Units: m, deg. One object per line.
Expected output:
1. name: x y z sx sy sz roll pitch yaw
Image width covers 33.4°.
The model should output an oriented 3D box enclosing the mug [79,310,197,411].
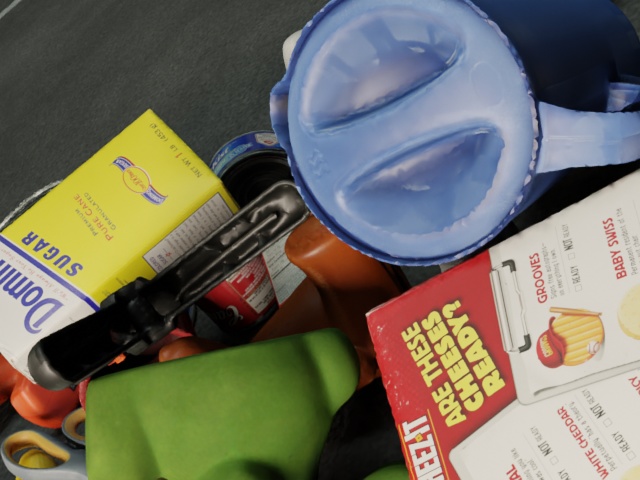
1. mug: -0.123 0.070 0.743 0.081 0.093 0.117 -123 39 -59

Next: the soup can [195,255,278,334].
1. soup can: -0.079 0.011 0.777 0.069 0.102 0.068 -29 32 20

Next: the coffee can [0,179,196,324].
1. coffee can: -0.179 0.037 0.821 0.103 0.140 0.103 -30 32 20

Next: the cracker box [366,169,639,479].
1. cracker box: 0.141 0.061 0.455 0.214 0.072 0.164 -30 49 19

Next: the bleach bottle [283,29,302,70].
1. bleach bottle: 0.096 -0.171 0.835 0.251 0.068 0.102 -12 15 39

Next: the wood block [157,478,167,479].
1. wood block: -0.102 0.223 0.540 0.091 0.090 0.206 -31 32 19

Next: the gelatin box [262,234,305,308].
1. gelatin box: -0.005 0.001 0.738 0.073 0.030 0.089 -42 48 26

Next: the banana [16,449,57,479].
1. banana: -0.203 0.212 0.726 0.070 0.037 0.197 -25 33 23

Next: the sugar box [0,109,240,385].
1. sugar box: -0.149 0.002 0.706 0.176 0.048 0.093 -40 57 -9

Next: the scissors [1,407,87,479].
1. scissors: -0.136 0.155 0.735 0.202 0.016 0.096 9 29 33

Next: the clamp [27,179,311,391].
1. clamp: -0.091 0.035 0.591 0.164 0.036 0.210 -35 0 -20

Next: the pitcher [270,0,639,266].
1. pitcher: 0.103 -0.077 0.577 0.145 0.149 0.242 -46 -12 33

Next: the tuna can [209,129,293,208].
1. tuna can: -0.044 -0.040 0.820 0.086 0.086 0.034 -35 32 11

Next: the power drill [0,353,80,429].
1. power drill: -0.278 0.140 0.886 0.188 0.057 0.184 -23 35 30
